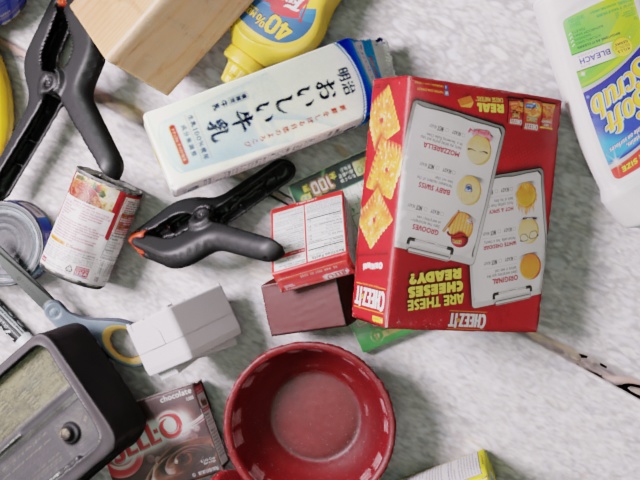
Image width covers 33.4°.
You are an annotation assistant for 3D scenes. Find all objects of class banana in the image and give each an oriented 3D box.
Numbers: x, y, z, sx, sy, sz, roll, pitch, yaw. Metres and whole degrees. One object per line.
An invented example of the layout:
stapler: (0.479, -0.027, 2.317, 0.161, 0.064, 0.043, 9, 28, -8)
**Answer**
banana: (-0.344, -0.175, 1.049, 0.070, 0.037, 0.198, -32, 87, 25)

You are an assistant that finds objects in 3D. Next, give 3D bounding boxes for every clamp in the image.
clamp: (-0.098, -0.022, 1.008, 0.172, 0.120, 0.039, -5, 132, 25)
clamp: (-0.254, -0.137, 1.016, 0.165, 0.036, 0.210, -14, 70, 28)

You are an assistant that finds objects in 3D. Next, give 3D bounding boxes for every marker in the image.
marker: (-0.310, 0.084, 1.062, 0.121, 0.020, 0.020, 45, 96, 3)

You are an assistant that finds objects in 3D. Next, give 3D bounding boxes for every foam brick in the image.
foam brick: (-0.008, 0.057, 1.001, 0.078, 0.053, 0.051, -10, 95, 20)

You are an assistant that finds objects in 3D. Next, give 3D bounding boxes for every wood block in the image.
wood block: (-0.115, -0.246, 0.963, 0.206, 0.090, 0.091, -45, 57, 13)

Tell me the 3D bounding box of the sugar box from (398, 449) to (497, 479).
sugar box: (0.079, 0.251, 0.987, 0.176, 0.093, 0.048, -24, 90, 8)

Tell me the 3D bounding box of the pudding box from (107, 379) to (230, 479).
pudding box: (-0.155, 0.195, 1.038, 0.113, 0.039, 0.090, -20, 90, 7)

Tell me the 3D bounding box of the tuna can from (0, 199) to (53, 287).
tuna can: (-0.306, 0.003, 1.051, 0.086, 0.033, 0.086, 0, 92, 7)

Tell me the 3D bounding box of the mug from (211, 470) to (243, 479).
mug: (-0.095, 0.266, 0.997, 0.117, 0.093, 0.081, 29, 106, -16)

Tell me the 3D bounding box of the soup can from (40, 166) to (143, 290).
soup can: (-0.219, -0.012, 1.023, 0.068, 0.068, 0.102, 23, 95, 5)

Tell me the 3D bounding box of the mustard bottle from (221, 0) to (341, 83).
mustard bottle: (-0.031, -0.224, 0.996, 0.096, 0.058, 0.192, 37, 96, 11)

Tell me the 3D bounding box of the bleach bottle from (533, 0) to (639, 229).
bleach bottle: (0.280, -0.115, 0.965, 0.102, 0.068, 0.251, -21, 92, 9)

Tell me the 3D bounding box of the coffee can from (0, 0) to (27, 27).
coffee can: (-0.323, -0.270, 0.972, 0.102, 0.140, 0.103, 3, 70, -8)

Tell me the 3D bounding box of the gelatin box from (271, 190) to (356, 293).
gelatin box: (-0.006, 0.001, 0.979, 0.073, 0.089, 0.030, -16, 133, 12)

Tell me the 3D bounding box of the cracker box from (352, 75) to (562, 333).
cracker box: (0.120, -0.029, 0.949, 0.164, 0.072, 0.214, 4, 94, -27)

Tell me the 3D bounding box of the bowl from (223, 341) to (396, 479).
bowl: (-0.007, 0.172, 1.012, 0.162, 0.055, 0.162, 0, 92, 7)

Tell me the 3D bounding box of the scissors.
scissors: (-0.236, 0.066, 1.035, 0.096, 0.016, 0.202, -26, 102, 0)
